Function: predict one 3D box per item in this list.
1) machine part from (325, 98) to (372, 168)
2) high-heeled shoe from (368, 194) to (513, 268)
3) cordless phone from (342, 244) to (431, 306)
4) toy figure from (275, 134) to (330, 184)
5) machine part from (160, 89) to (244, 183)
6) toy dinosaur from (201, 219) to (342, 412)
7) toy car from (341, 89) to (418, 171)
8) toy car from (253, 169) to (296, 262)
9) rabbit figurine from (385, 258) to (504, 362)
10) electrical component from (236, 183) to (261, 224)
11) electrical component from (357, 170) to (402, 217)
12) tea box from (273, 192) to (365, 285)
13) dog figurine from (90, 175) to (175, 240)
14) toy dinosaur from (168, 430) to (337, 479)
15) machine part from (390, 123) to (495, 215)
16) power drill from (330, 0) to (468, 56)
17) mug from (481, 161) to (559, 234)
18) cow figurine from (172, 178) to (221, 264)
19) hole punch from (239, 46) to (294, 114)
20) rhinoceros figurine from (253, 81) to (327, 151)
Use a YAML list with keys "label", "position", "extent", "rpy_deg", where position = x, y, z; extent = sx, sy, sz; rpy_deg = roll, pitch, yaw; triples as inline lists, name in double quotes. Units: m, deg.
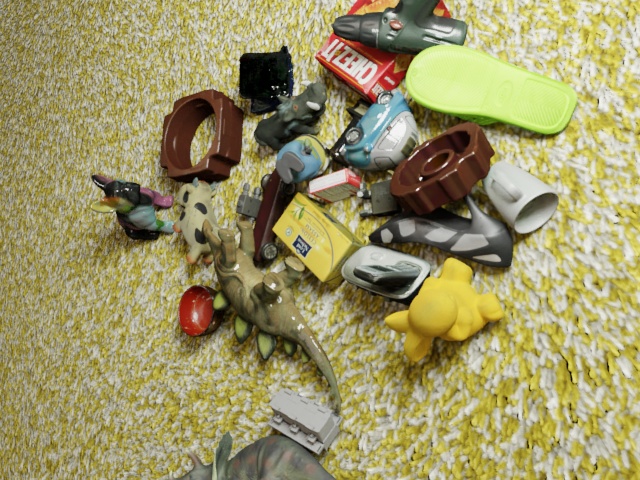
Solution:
- label: "machine part"
  position: [0.067, -0.209, 1.047]
  extent: [0.084, 0.039, 0.139]
  rpy_deg: [33, 86, 26]
- label: "high-heeled shoe"
  position: [0.201, 0.006, 0.913]
  extent: [0.249, 0.086, 0.145]
  rpy_deg: [-24, 98, 47]
- label: "cordless phone"
  position: [0.086, 0.054, 0.894]
  extent: [0.147, 0.184, 0.088]
  rpy_deg: [19, 96, 36]
- label: "toy figure"
  position: [-0.033, -0.158, 1.031]
  extent: [0.082, 0.180, 0.089]
  rpy_deg: [-14, 98, 21]
- label: "machine part"
  position: [-0.277, -0.238, 1.266]
  extent: [0.202, 0.087, 0.201]
  rpy_deg: [-6, 77, 32]
- label: "toy dinosaur"
  position: [-0.102, 0.119, 1.033]
  extent: [0.472, 0.105, 0.198]
  rpy_deg: [44, 131, 28]
- label: "toy car"
  position: [0.123, -0.184, 0.973]
  extent: [0.103, 0.109, 0.161]
  rpy_deg: [42, 96, 26]
- label: "toy car"
  position: [-0.103, -0.051, 1.126]
  extent: [0.089, 0.053, 0.202]
  rpy_deg: [18, 91, 52]
- label: "rabbit figurine"
  position: [0.178, 0.106, 0.821]
  extent: [0.162, 0.173, 0.122]
  rpy_deg: [-35, 74, 19]
- label: "electrical component"
  position: [-0.154, -0.072, 1.159]
  extent: [0.021, 0.063, 0.094]
  rpy_deg: [11, 88, 35]
- label: "electrical component"
  position: [0.115, -0.084, 0.987]
  extent: [0.102, 0.045, 0.078]
  rpy_deg: [-3, 77, 34]
- label: "tea box"
  position: [-0.002, -0.003, 1.037]
  extent: [0.170, 0.068, 0.098]
  rpy_deg: [43, 104, 32]
- label: "dog figurine"
  position: [-0.463, -0.079, 1.281]
  extent: [0.192, 0.219, 0.108]
  rpy_deg: [-14, 69, 31]
- label: "toy dinosaur"
  position: [-0.096, 0.428, 0.988]
  extent: [0.405, 0.131, 0.192]
  rpy_deg: [-24, 68, 22]
- label: "machine part"
  position: [0.197, -0.115, 0.878]
  extent: [0.179, 0.056, 0.179]
  rpy_deg: [-33, 22, 15]
- label: "power drill"
  position: [0.136, -0.388, 0.866]
  extent: [0.232, 0.207, 0.086]
  rpy_deg: [16, 55, 4]
- label: "mug"
  position: [0.294, -0.075, 0.830]
  extent: [0.080, 0.109, 0.107]
  rpy_deg: [-52, 43, 20]
- label: "cow figurine"
  position: [-0.275, -0.054, 1.227]
  extent: [0.127, 0.085, 0.195]
  rpy_deg: [-46, 56, 25]
- label: "hole punch"
  position: [-0.114, -0.345, 1.188]
  extent: [0.116, 0.092, 0.142]
  rpy_deg: [0, 76, 5]
- label: "rhinoceros figurine"
  position: [-0.057, -0.256, 1.103]
  extent: [0.190, 0.112, 0.073]
  rpy_deg: [-27, 64, 36]
